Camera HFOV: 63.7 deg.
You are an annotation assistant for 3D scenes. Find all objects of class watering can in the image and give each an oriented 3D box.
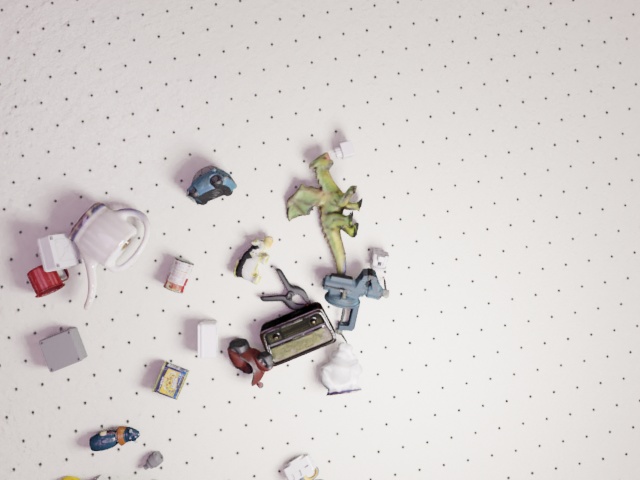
[{"bbox_3d":[-0.704,0.029,1.647,0.224,0.350,0.103,37,-9,0],"label":"watering can"}]

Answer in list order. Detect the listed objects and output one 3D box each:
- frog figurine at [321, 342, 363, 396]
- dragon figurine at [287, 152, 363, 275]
[{"bbox_3d":[0.068,0.415,1.671,0.137,0.161,0.121,-8,-14,12],"label":"frog figurine"},{"bbox_3d":[0.005,-0.086,1.713,0.243,0.409,0.122,12,4,15],"label":"dragon figurine"}]
